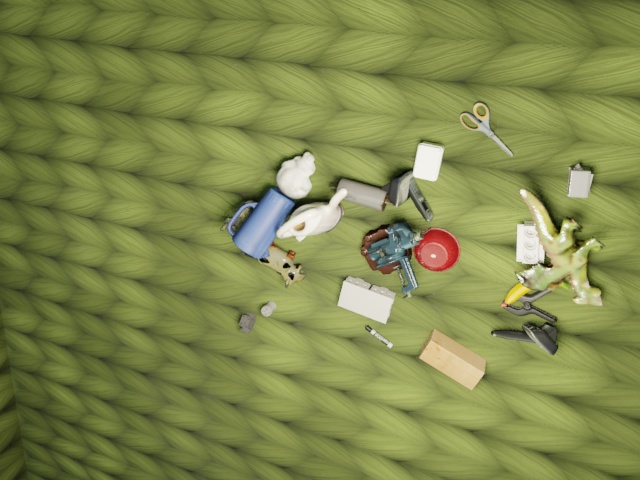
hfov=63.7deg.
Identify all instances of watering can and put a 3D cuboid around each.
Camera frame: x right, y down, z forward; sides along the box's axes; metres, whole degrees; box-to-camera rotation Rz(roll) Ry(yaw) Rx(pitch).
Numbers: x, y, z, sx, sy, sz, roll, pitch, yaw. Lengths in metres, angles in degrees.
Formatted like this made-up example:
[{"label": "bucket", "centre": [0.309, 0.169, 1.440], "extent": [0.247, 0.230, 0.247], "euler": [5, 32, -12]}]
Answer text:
[{"label": "watering can", "centre": [0.005, -0.088, 1.747], "extent": [0.343, 0.225, 0.105], "euler": [-29, 80, 32]}]

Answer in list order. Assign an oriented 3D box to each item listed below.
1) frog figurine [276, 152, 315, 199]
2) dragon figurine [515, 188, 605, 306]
[{"label": "frog figurine", "centre": [-0.075, -0.226, 1.797], "extent": [0.156, 0.123, 0.139], "euler": [-45, 69, 40]}, {"label": "dragon figurine", "centre": [0.688, 0.050, 1.534], "extent": [0.410, 0.123, 0.240], "euler": [36, 104, 0]}]
